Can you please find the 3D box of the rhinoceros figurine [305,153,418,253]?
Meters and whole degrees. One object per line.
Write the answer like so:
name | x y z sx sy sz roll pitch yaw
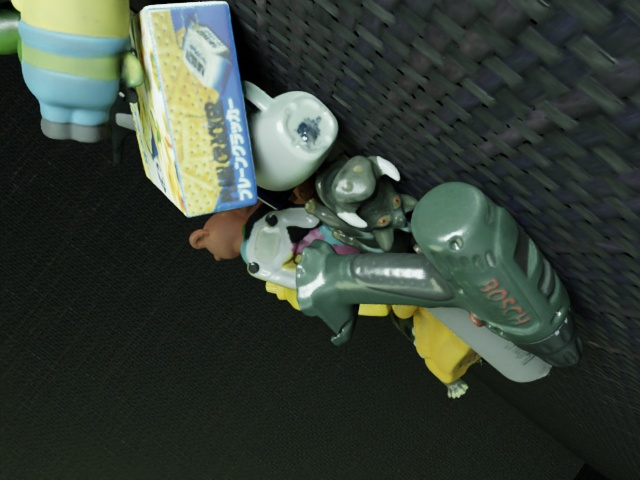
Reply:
rhinoceros figurine | 0.047 -0.028 0.540 0.112 0.073 0.190 37 177 25

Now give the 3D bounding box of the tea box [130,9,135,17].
tea box | -0.254 -0.231 0.720 0.068 0.098 0.170 40 177 -15

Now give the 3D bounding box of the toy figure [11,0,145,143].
toy figure | -0.167 -0.157 0.376 0.082 0.180 0.089 -12 -148 -43

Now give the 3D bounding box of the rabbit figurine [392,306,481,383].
rabbit figurine | 0.152 0.093 0.736 0.162 0.122 0.173 31 -158 -54

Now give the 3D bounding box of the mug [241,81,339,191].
mug | -0.034 -0.099 0.477 0.109 0.081 0.107 49 162 -14

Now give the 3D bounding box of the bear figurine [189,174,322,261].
bear figurine | -0.092 -0.034 0.826 0.132 0.196 0.120 35 172 28

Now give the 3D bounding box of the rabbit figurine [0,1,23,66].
rabbit figurine | -0.232 -0.221 0.451 0.121 0.159 0.170 26 -172 18

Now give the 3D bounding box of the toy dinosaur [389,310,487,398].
toy dinosaur | 0.191 0.141 0.979 0.192 0.131 0.405 54 174 -27

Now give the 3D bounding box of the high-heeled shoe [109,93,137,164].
high-heeled shoe | -0.151 -0.146 0.668 0.249 0.145 0.086 -2 -135 -30

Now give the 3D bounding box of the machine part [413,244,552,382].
machine part | 0.182 0.083 0.582 0.243 0.079 0.079 41 175 -25

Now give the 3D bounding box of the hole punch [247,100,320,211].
hole punch | -0.066 -0.100 0.641 0.142 0.092 0.116 35 180 -8

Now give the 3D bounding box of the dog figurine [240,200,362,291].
dog figurine | -0.002 -0.002 0.752 0.192 0.108 0.219 7 -172 3

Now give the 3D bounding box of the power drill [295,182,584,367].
power drill | 0.096 0.051 0.457 0.207 0.086 0.231 -1 145 36
